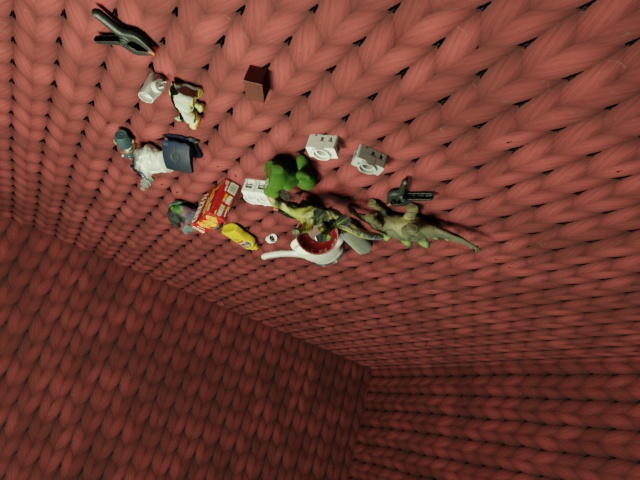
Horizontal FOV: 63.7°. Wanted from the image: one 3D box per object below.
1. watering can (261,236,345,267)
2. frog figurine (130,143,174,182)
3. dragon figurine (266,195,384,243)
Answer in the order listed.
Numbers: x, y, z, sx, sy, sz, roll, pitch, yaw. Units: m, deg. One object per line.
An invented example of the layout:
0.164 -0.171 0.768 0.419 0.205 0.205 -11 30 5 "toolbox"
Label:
-0.046 0.039 2.078 0.345 0.106 0.221 -20 150 25 "watering can"
-0.581 -0.292 1.843 0.159 0.125 0.134 -26 135 4 "frog figurine"
0.005 -0.090 1.781 0.409 0.247 0.120 14 112 -22 "dragon figurine"
